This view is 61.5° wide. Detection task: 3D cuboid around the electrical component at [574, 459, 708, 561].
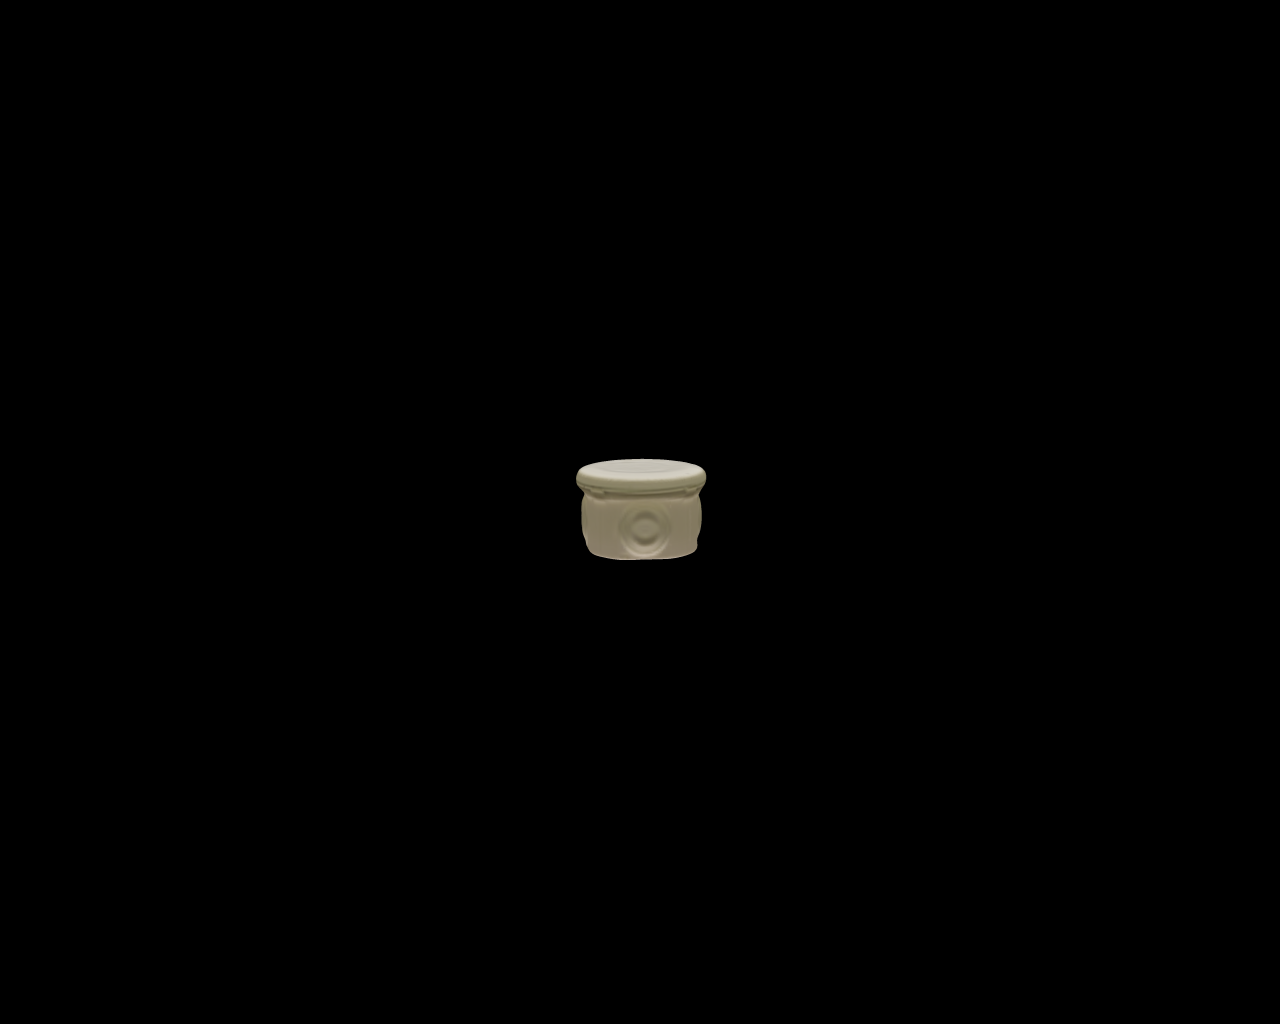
[{"bbox_3d":[0.001,-0.003,0.650,0.080,0.051,0.080,0,11,0],"label":"electrical component"}]
